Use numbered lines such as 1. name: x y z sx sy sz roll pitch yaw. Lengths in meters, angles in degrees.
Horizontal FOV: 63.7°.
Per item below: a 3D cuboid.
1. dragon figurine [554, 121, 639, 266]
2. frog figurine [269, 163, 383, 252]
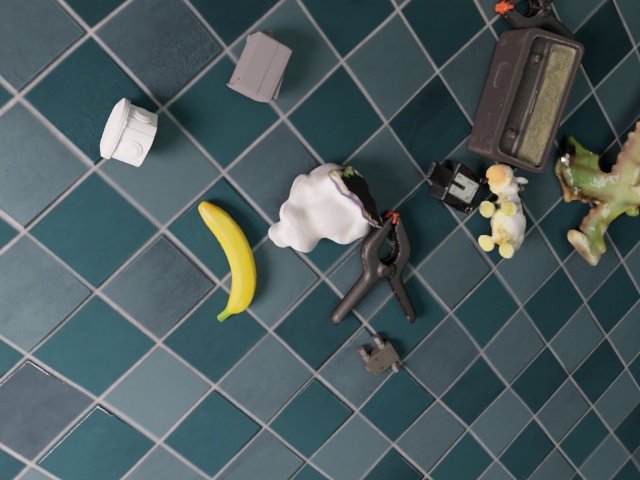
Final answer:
1. dragon figurine: 0.575 -0.151 0.995 0.243 0.123 0.406 1 102 -14
2. frog figurine: 0.002 -0.040 0.802 0.157 0.126 0.135 -32 130 28
